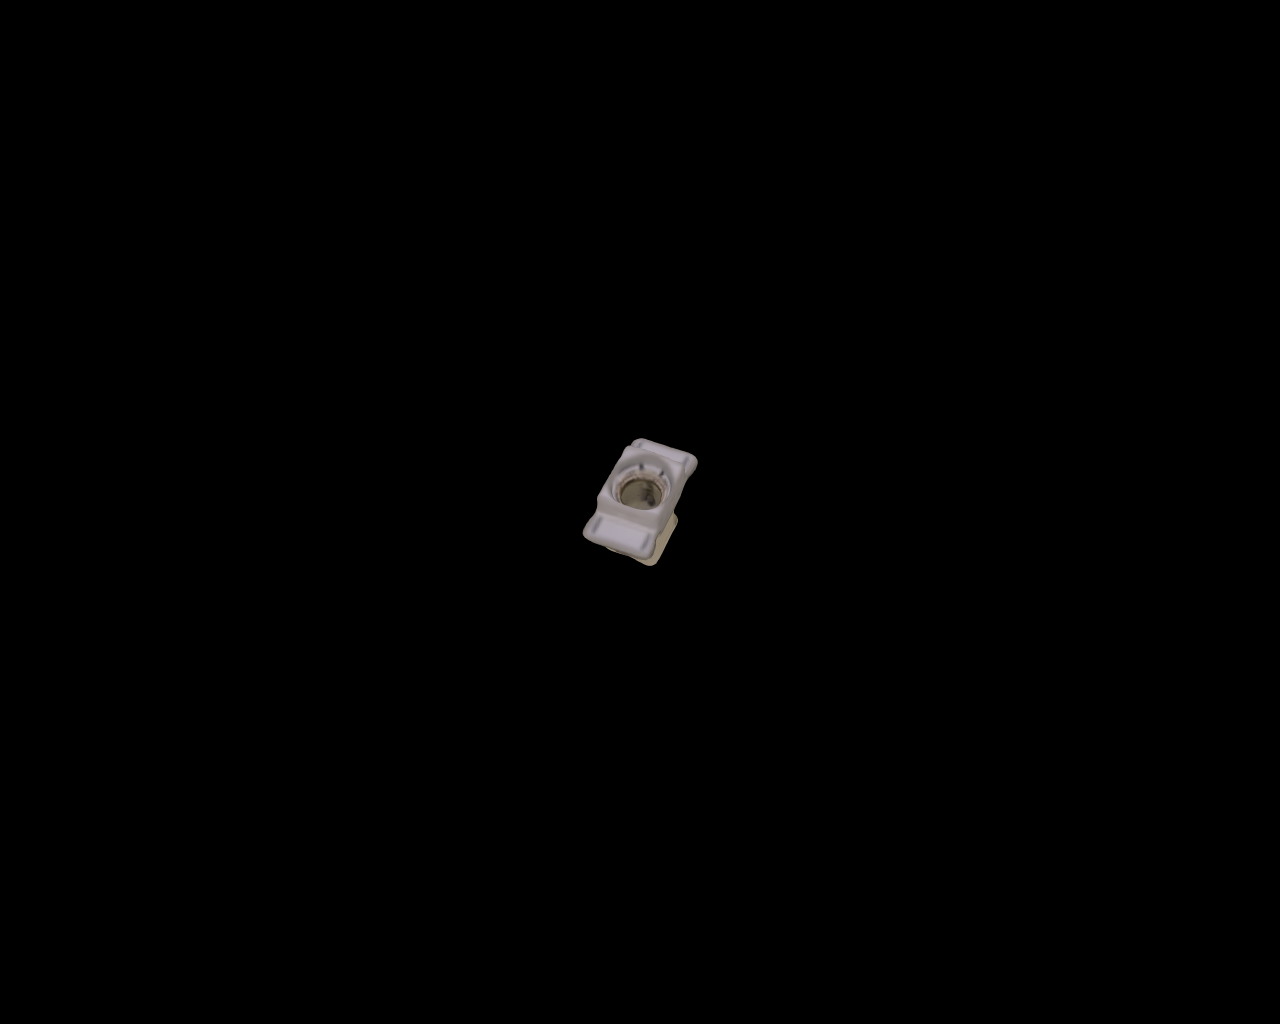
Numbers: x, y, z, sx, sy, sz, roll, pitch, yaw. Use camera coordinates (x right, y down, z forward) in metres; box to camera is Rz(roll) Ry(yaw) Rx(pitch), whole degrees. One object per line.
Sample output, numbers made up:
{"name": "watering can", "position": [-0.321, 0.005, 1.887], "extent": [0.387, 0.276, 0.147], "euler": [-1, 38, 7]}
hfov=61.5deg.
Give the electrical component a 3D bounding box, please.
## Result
{"name": "electrical component", "position": [0.001, -0.003, 0.650], "extent": [0.042, 0.081, 0.063], "euler": [21, -32, 14]}
